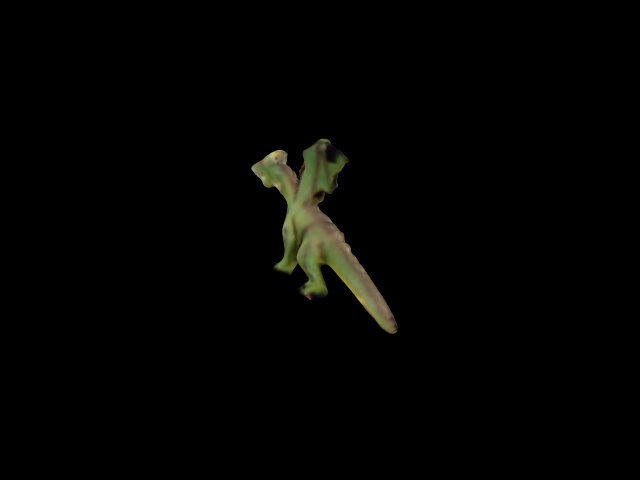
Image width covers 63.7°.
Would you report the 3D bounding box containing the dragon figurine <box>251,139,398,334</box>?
[{"bbox_3d":[0.003,-0.043,0.850,0.123,0.238,0.415,-17,31,-32],"label":"dragon figurine"}]
